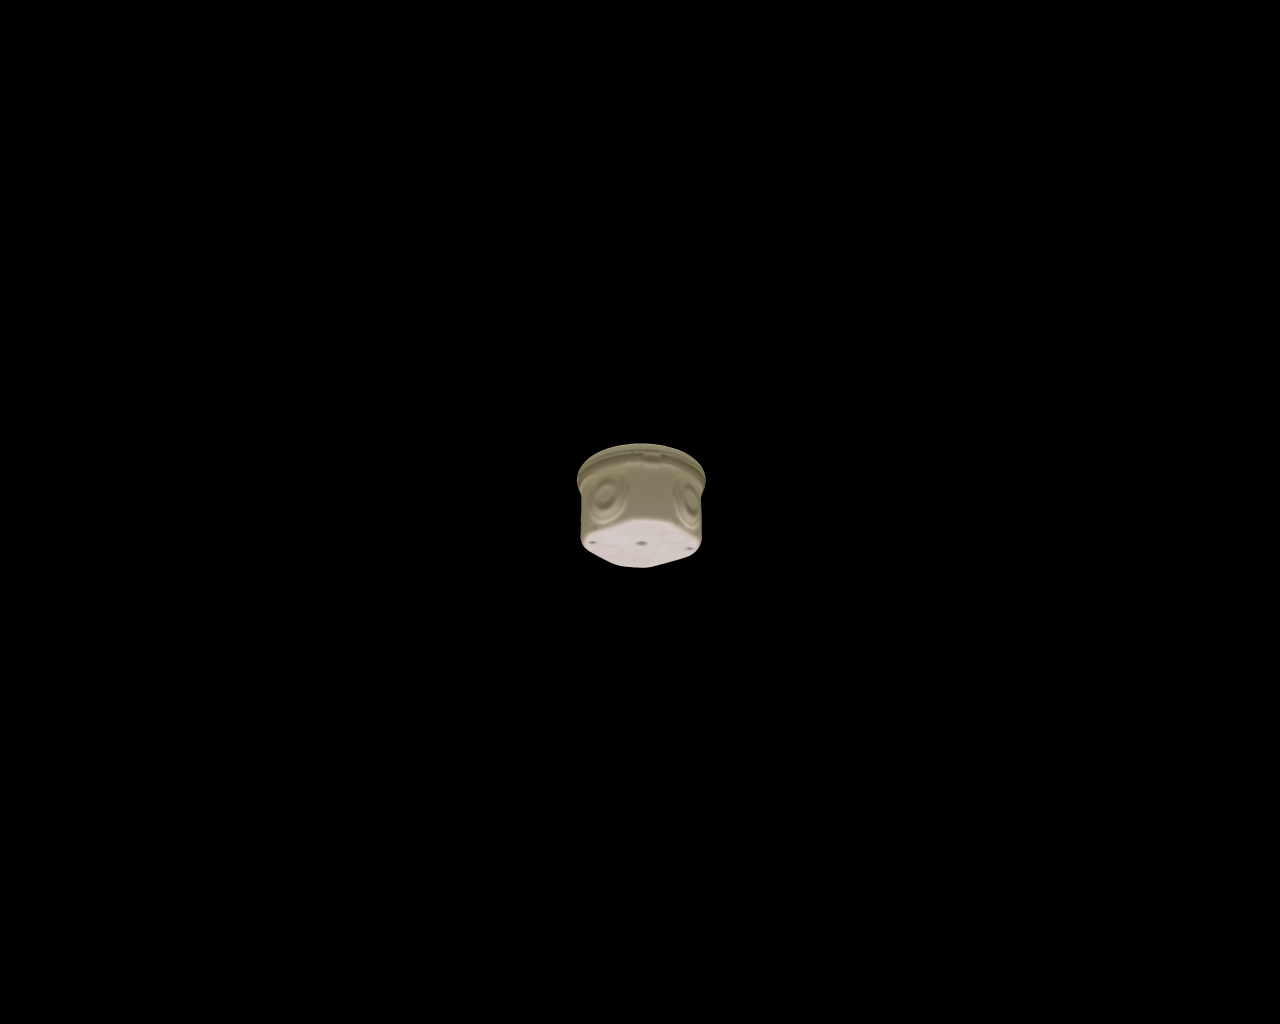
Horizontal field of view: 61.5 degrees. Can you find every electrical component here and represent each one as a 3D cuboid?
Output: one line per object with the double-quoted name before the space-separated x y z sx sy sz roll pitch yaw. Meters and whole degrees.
"electrical component" 0.001 -0.003 0.650 0.080 0.051 0.080 0 -27 0
